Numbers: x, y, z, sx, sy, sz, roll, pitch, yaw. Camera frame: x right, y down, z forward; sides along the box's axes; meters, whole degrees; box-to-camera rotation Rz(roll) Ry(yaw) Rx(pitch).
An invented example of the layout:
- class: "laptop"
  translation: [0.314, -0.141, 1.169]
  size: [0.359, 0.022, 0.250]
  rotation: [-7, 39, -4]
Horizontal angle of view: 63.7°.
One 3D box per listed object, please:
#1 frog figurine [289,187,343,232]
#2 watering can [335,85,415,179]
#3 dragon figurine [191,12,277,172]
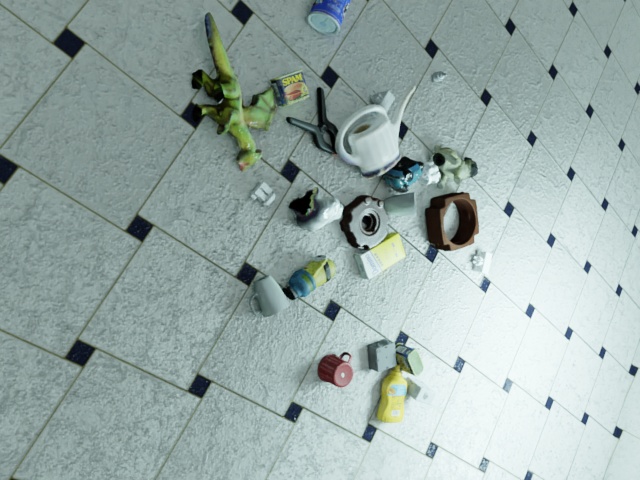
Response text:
- class: "frog figurine"
  translation: [0.005, -0.079, 1.564]
  size: [0.158, 0.125, 0.136]
  rotation: [27, 112, -41]
- class: "watering can"
  translation: [0.203, -0.339, 1.660]
  size: [0.351, 0.105, 0.220]
  rotation: [-34, 119, -17]
- class: "dragon figurine"
  translation: [-0.220, -0.396, 1.428]
  size: [0.243, 0.122, 0.409]
  rotation: [-3, 96, -50]
